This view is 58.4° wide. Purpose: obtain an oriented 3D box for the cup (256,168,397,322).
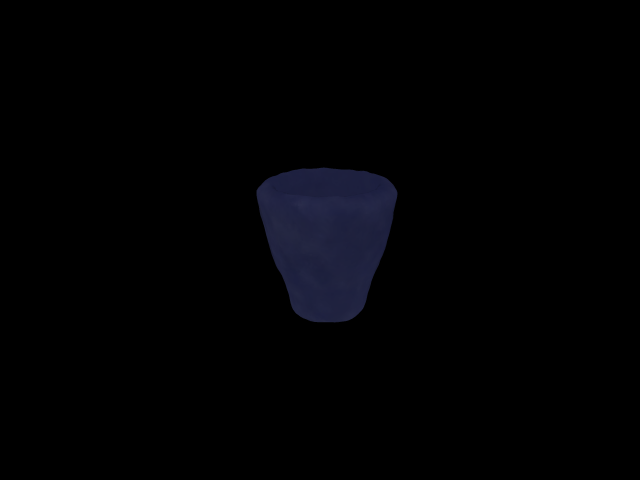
[{"bbox_3d":[0.004,0.001,0.400,0.091,0.095,0.117,-1,19,-3],"label":"cup"}]
